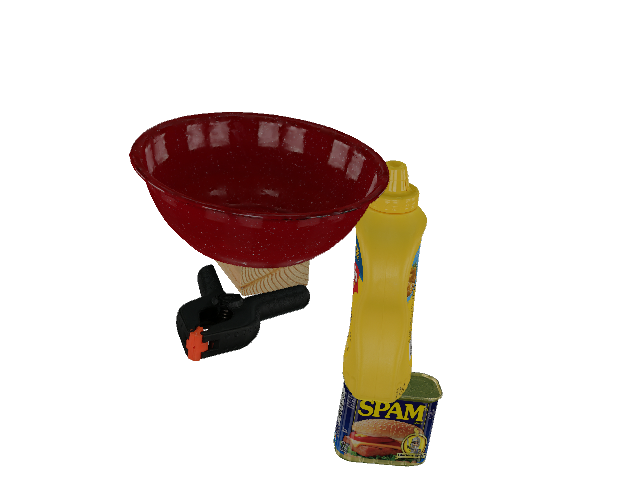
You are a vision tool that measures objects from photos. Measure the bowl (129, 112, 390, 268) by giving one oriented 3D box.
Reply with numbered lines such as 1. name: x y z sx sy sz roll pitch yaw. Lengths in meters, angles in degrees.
1. bowl: -0.039 -0.027 0.673 0.162 0.055 0.162 5 27 -3

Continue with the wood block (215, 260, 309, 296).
1. wood block: -0.094 -0.018 1.362 0.090 0.090 0.206 -8 27 -22

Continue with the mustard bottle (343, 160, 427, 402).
1. mustard bottle: 0.052 0.028 0.858 0.058 0.192 0.096 6 26 5

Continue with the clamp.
1. clamp: -0.097 0.066 1.041 0.120 0.039 0.171 9 19 25

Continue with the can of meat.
1. can of meat: 0.067 0.183 1.105 0.102 0.084 0.057 7 19 -7
